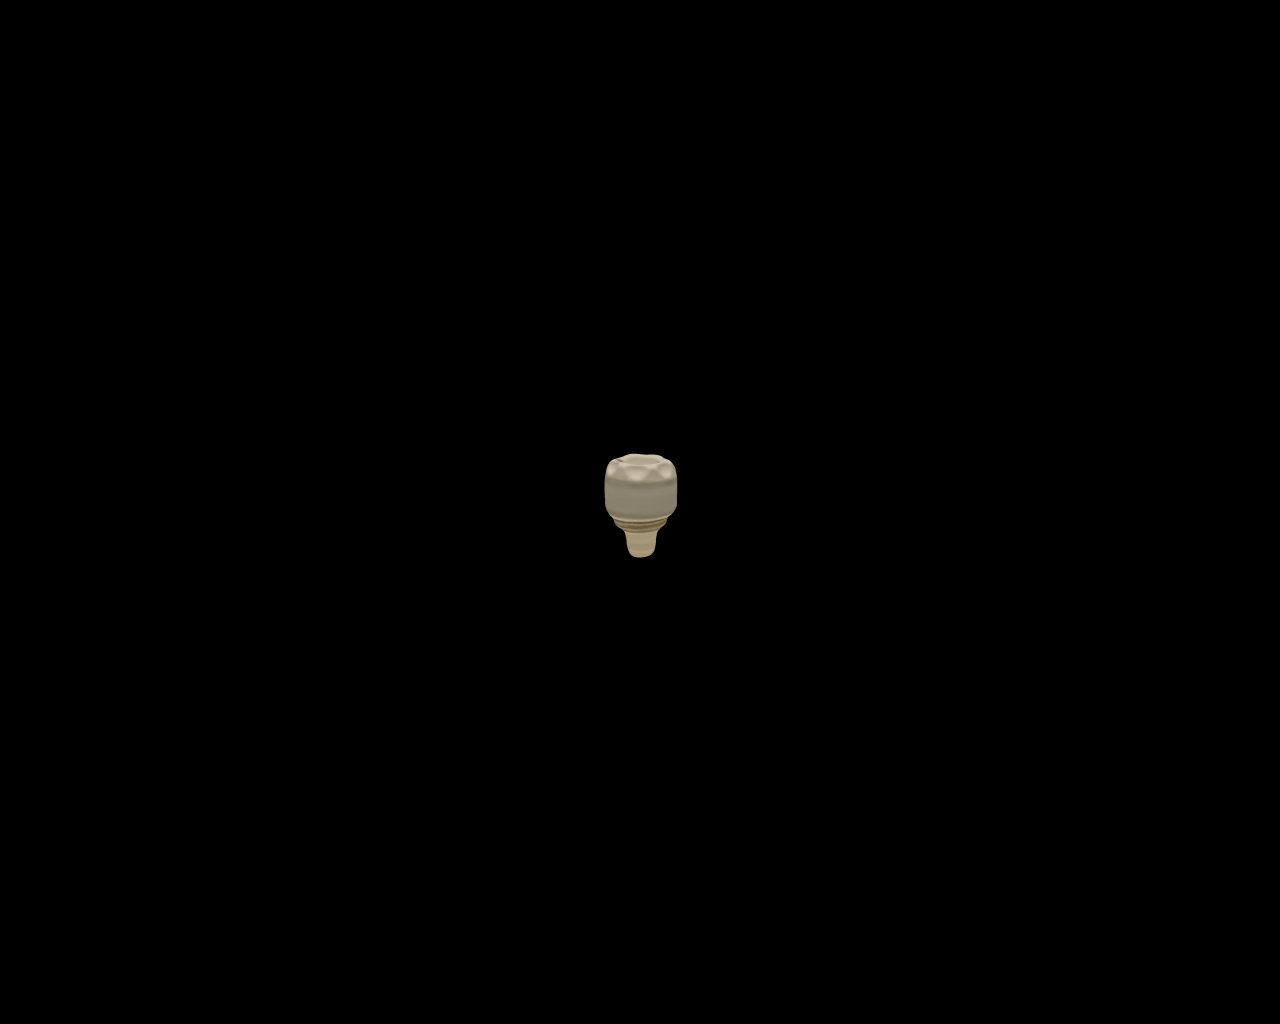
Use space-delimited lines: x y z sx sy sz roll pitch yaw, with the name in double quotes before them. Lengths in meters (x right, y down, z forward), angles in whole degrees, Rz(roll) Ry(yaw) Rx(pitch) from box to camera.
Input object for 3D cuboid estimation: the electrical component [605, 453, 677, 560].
"electrical component" 0.001 -0.003 0.650 0.043 0.062 0.043 0 16 0
